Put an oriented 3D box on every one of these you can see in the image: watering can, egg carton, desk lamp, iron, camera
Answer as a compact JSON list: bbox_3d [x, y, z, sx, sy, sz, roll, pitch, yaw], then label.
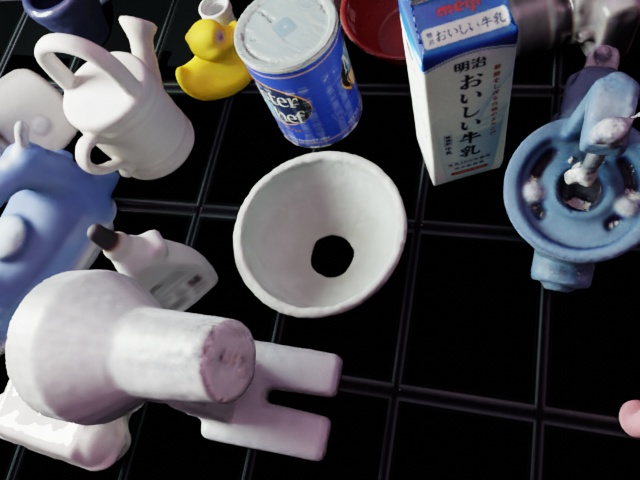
[{"bbox_3d":[-0.222,-0.160,0.619,0.100,0.194,0.173,-9,66,11],"label":"watering can"},{"bbox_3d":[-0.244,0.157,0.562,0.150,0.069,0.107,9,71,18],"label":"egg carton"},{"bbox_3d":[-0.105,0.103,0.468,0.202,0.214,0.118,5,69,16],"label":"desk lamp"},{"bbox_3d":[-0.335,0.004,0.609,0.118,0.142,0.258,21,75,22],"label":"iron"},{"bbox_3d":[0.242,-0.255,0.591,0.136,0.101,0.143,-15,65,8],"label":"camera"}]

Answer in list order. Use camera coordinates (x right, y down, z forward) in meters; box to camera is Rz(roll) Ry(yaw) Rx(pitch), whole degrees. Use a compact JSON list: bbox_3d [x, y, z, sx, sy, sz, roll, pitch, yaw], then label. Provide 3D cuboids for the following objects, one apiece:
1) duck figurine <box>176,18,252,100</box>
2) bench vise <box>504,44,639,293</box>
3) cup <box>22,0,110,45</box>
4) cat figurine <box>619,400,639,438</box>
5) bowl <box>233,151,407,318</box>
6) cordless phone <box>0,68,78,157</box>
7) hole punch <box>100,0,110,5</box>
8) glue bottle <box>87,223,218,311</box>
[{"bbox_3d":[-0.130,-0.222,0.681,0.104,0.086,0.077,-25,64,3],"label":"duck figurine"},{"bbox_3d":[0.207,-0.082,0.462,0.121,0.220,0.207,-6,66,12],"label":"bench vise"},{"bbox_3d":[-0.338,-0.303,0.764,0.117,0.095,0.092,11,71,19],"label":"cup"},{"bbox_3d":[0.287,0.098,0.423,0.067,0.118,0.128,27,77,23],"label":"cat figurine"},{"bbox_3d":[0.005,0.002,0.559,0.167,0.075,0.167,-5,67,12],"label":"bowl"},{"bbox_3d":[-0.389,-0.151,0.663,0.094,0.185,0.148,36,80,25],"label":"cordless phone"},{"bbox_3d":[-0.332,-0.391,0.801,0.108,0.091,0.101,-28,64,2],"label":"hole punch"},{"bbox_3d":[-0.162,0.023,0.538,0.078,0.173,0.037,-38,64,-3],"label":"glue bottle"}]
